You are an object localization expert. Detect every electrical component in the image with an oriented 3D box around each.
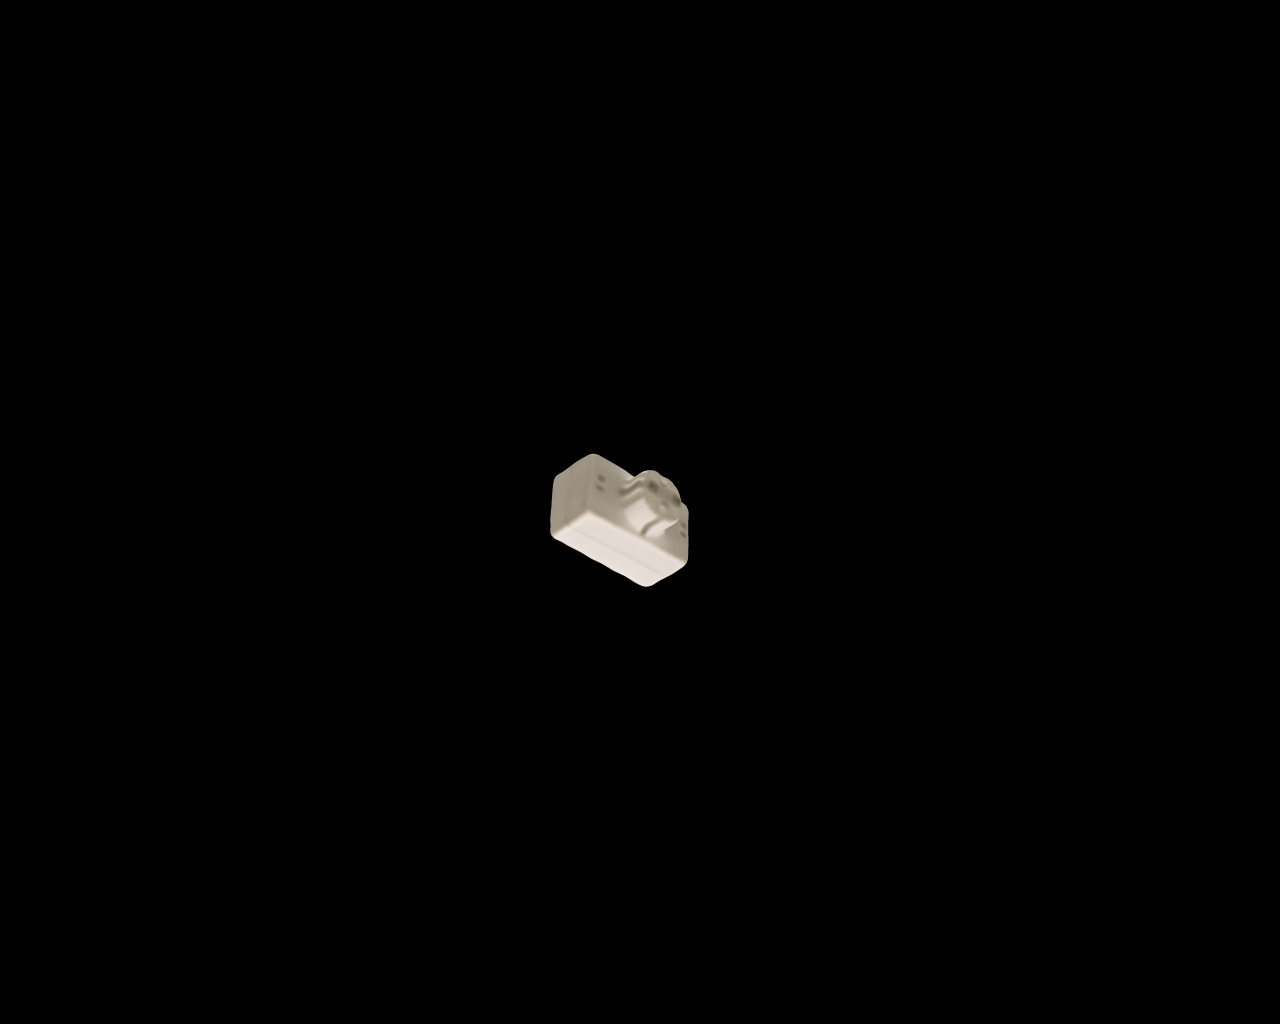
[{"bbox_3d":[0.001,-0.003,0.650,0.083,0.047,0.075,29,-46,-33],"label":"electrical component"}]
